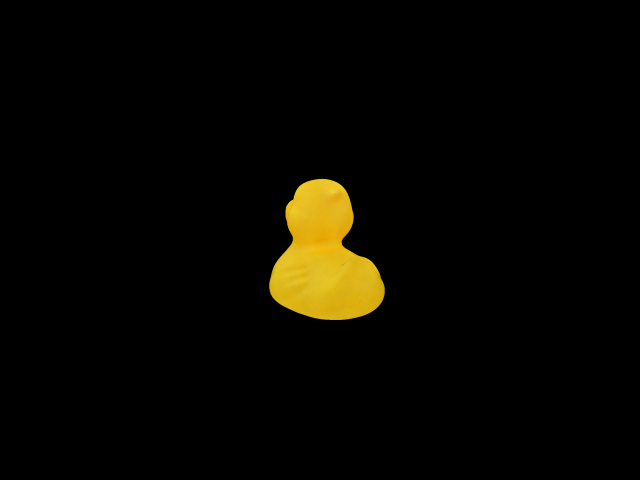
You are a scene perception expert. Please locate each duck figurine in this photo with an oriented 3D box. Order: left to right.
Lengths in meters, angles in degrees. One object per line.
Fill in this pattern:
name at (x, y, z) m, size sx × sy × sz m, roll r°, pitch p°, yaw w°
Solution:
duck figurine at (0.004, 0.001, 0.400) m, size 0.078 × 0.086 × 0.104 m, roll -8°, pitch 18°, yaw -26°
